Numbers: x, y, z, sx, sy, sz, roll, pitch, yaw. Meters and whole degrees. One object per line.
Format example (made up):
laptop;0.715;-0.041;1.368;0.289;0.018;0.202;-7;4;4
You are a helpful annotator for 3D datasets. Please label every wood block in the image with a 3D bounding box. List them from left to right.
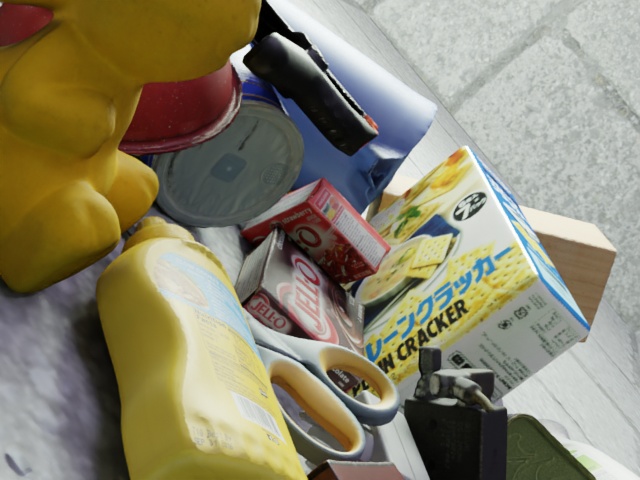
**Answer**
wood block;0.142;0.013;0.945;0.206;0.090;0.091;14;17;-3

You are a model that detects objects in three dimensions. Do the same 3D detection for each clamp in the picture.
clamp;-0.023;-0.122;0.687;0.165;0.036;0.209;58;11;31

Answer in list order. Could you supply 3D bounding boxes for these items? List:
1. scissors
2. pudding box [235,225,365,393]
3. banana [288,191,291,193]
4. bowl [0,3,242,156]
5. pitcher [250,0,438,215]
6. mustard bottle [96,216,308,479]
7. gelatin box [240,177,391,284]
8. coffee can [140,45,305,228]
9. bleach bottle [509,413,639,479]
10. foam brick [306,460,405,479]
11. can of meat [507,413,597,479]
scissors;-0.030;0.049;0.604;0.096;0.016;0.202;-6;45;-43
pudding box;-0.014;0.049;0.704;0.090;0.039;0.113;45;15;-13
banana;-0.062;-0.114;0.981;0.069;0.037;0.198;-11;58;-51
bowl;-0.119;-0.119;0.619;0.162;0.055;0.162;10;40;-9
pitcher;-0.035;-0.129;0.884;0.242;0.149;0.144;38;54;-7
mustard bottle;-0.063;0.054;0.510;0.096;0.058;0.192;40;18;-41
gelatin box;-0.005;0.001;0.763;0.073;0.089;0.030;46;53;-17
coffee can;-0.082;-0.092;0.728;0.102;0.103;0.140;34;22;-46
bleach bottle;0.202;0.199;0.789;0.068;0.102;0.251;67;-6;-26
foam brick;0.014;0.145;0.528;0.051;0.053;0.078;57;17;25
can of meat;0.128;0.160;0.737;0.102;0.057;0.084;44;-19;-20
